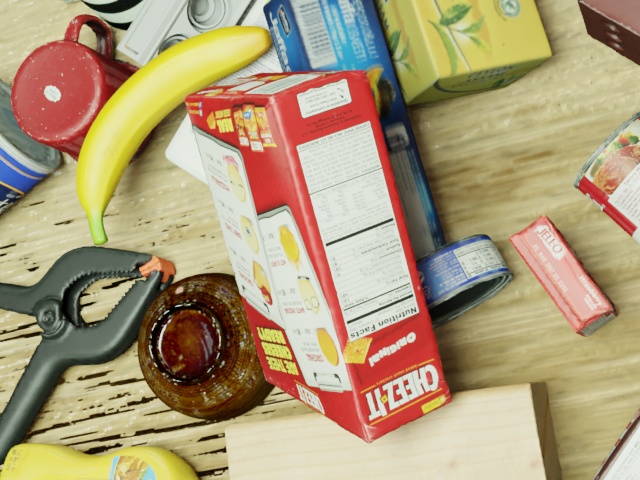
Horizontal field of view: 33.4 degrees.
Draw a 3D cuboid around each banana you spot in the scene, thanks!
[{"bbox_3d":[-0.118,-0.090,0.770,0.069,0.037,0.198,42,100,7],"label":"banana"}]

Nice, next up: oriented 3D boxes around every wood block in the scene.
[{"bbox_3d":[0.051,0.153,0.717,0.206,0.090,0.090,-11,80,17],"label":"wood block"}]

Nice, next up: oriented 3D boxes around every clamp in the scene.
[{"bbox_3d":[-0.214,0.058,0.844,0.210,0.036,0.164,-34,73,10],"label":"clamp"}]

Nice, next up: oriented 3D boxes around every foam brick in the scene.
[{"bbox_3d":[0.210,-0.156,0.710,0.053,0.078,0.051,36,96,21],"label":"foam brick"}]

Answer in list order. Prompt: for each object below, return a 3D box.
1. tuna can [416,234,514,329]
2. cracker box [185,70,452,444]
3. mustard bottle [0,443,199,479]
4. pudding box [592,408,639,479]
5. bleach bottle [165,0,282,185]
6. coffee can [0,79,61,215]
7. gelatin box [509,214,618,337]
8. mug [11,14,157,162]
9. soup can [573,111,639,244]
[{"bbox_3d":[0.085,0.031,0.723,0.086,0.086,0.034,-31,74,12],"label":"tuna can"},{"bbox_3d":[-0.004,0.001,0.680,0.072,0.164,0.214,-21,105,-21],"label":"cracker box"},{"bbox_3d":[-0.144,0.201,0.792,0.192,0.058,0.096,-2,77,18],"label":"mustard bottle"},{"bbox_3d":[0.201,0.138,0.669,0.039,0.090,0.113,32,94,18],"label":"pudding box"},{"bbox_3d":[-0.009,-0.143,0.789,0.103,0.068,0.251,32,91,16],"label":"bleach bottle"},{"bbox_3d":[-0.293,-0.054,0.849,0.140,0.102,0.103,-38,74,11],"label":"coffee can"},{"bbox_3d":[0.161,0.024,0.696,0.030,0.089,0.073,-35,74,11],"label":"gelatin box"},{"bbox_3d":[-0.184,-0.118,0.832,0.093,0.081,0.117,5,85,19],"label":"mug"},{"bbox_3d":[0.226,-0.026,0.693,0.068,0.068,0.102,-47,73,8],"label":"soup can"}]
